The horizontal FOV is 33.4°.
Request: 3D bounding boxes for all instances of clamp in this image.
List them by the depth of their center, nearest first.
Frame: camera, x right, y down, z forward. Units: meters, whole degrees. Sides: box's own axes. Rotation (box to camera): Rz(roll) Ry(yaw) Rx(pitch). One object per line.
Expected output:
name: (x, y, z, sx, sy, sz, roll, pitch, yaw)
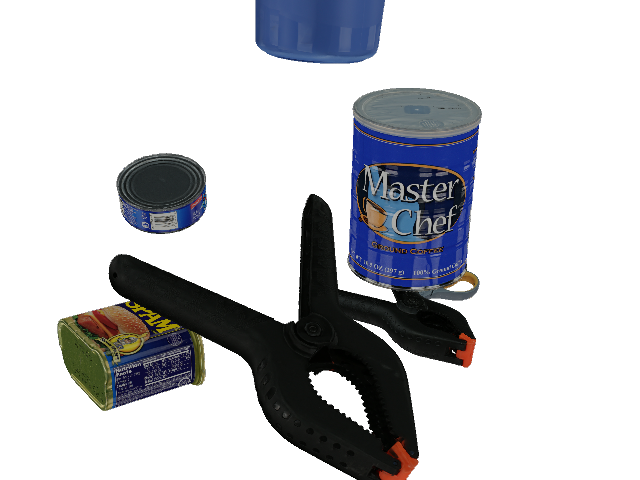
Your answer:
clamp: (-0.021, 0.063, 0.639, 0.164, 0.210, 0.036, -13, -35, -31)
clamp: (0.091, 0.070, 1.062, 0.172, 0.039, 0.120, 27, 39, 31)

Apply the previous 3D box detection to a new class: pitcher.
pitcher: (0.011, -0.273, 0.884, 0.145, 0.243, 0.149, 7, 19, 9)

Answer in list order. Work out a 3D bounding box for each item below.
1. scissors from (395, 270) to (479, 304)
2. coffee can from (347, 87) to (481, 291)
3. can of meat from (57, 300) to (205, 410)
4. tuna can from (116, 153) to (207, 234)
scissors: (0.111, 0.054, 1.294, 0.201, 0.016, 0.096, -9, 40, -39)
coffee can: (0.075, -0.043, 0.880, 0.103, 0.140, 0.103, 1, 26, -1)
can of meat: (-0.154, 0.088, 0.860, 0.083, 0.057, 0.102, -15, 26, -31)
tuna can: (-0.153, -0.045, 1.035, 0.086, 0.034, 0.086, 0, 43, 0)
